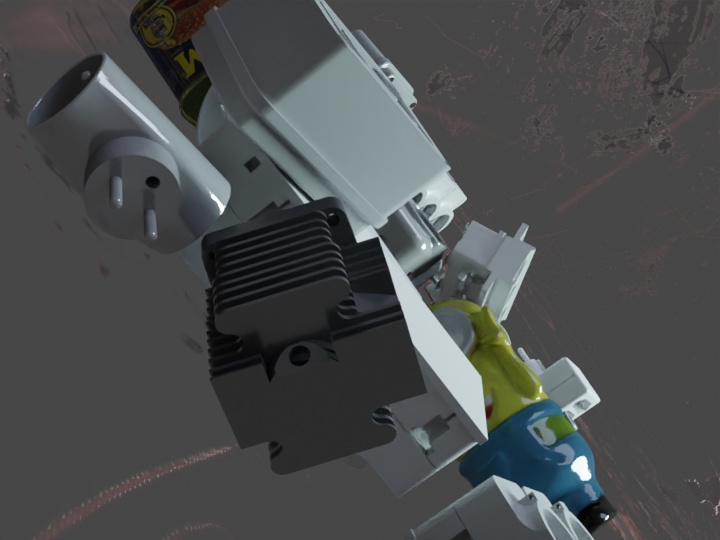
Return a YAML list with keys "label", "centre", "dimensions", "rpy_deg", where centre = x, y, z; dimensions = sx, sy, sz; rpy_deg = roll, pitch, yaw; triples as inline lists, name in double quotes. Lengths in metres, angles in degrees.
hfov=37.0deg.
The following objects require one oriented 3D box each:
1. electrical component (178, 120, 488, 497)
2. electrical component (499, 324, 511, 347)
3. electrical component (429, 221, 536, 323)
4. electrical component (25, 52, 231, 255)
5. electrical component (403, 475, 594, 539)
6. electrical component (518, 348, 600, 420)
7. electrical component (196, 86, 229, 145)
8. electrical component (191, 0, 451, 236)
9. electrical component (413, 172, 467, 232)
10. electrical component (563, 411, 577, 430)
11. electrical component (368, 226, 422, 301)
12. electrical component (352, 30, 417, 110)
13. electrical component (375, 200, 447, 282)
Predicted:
- label: "electrical component"
  centre: [-0.018, 0.013, 0.539]
  dimensions: [0.186, 0.060, 0.105]
  rpy_deg: [52, 10, -5]
- label: "electrical component"
  centre: [0.093, 0.067, 0.882]
  dimensions: [0.078, 0.058, 0.057]
  rpy_deg: [54, 13, 6]
- label: "electrical component"
  centre: [0.105, 0.014, 0.951]
  dimensions: [0.063, 0.078, 0.121]
  rpy_deg: [29, -30, 11]
- label: "electrical component"
  centre: [-0.091, -0.038, 0.427]
  dimensions: [0.077, 0.043, 0.079]
  rpy_deg: [47, 12, -31]
- label: "electrical component"
  centre: [0.108, 0.191, 0.505]
  dimensions: [0.186, 0.060, 0.105]
  rpy_deg: [58, 11, 27]
- label: "electrical component"
  centre: [0.152, 0.104, 0.947]
  dimensions: [0.075, 0.083, 0.047]
  rpy_deg: [59, 11, 28]
- label: "electrical component"
  centre: [-0.047, -0.081, 0.638]
  dimensions: [0.064, 0.099, 0.099]
  rpy_deg: [25, 29, -57]
- label: "electrical component"
  centre: [-0.018, -0.077, 0.498]
  dimensions: [0.113, 0.057, 0.078]
  rpy_deg: [42, 15, -47]
- label: "electrical component"
  centre: [0.035, -0.071, 0.991]
  dimensions: [0.061, 0.089, 0.150]
  rpy_deg: [56, 10, 17]
- label: "electrical component"
  centre: [0.142, 0.136, 0.850]
  dimensions: [0.048, 0.062, 0.048]
  rpy_deg: [51, 10, -13]
- label: "electrical component"
  centre: [0.000, 0.000, 0.706]
  dimensions: [0.083, 0.047, 0.076]
  rpy_deg: [55, 10, 12]
- label: "electrical component"
  centre: [-0.015, -0.145, 0.952]
  dimensions: [0.057, 0.113, 0.078]
  rpy_deg: [55, 10, 24]
- label: "electrical component"
  centre: [0.033, -0.022, 0.903]
  dimensions: [0.053, 0.059, 0.095]
  rpy_deg: [55, 10, 12]
